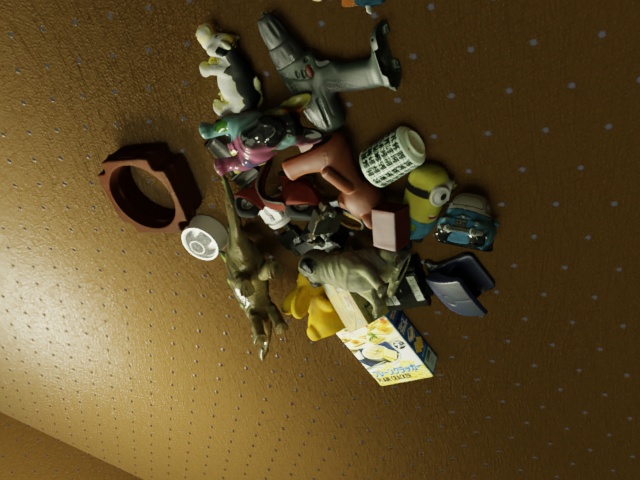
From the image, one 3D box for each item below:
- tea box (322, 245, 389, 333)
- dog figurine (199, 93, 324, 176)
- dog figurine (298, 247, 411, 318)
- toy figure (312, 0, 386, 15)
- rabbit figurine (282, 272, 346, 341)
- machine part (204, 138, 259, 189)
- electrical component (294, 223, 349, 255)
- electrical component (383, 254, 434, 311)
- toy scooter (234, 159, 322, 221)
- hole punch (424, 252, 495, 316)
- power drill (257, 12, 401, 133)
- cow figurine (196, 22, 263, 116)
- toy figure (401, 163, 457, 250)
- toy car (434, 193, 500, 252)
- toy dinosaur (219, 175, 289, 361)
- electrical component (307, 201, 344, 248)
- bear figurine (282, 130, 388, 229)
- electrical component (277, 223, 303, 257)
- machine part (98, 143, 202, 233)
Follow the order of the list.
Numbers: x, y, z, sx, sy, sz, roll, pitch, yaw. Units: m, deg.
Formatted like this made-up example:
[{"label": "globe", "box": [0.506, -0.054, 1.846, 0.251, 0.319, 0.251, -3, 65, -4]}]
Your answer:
[{"label": "tea box", "box": [0.066, 0.109, 1.180, 0.169, 0.068, 0.098, 59, 150, 5]}, {"label": "dog figurine", "box": [-0.094, -0.196, 0.986, 0.219, 0.191, 0.108, -12, 99, 23]}, {"label": "dog figurine", "box": [0.071, 0.043, 1.095, 0.191, 0.172, 0.121, 28, 133, 20]}, {"label": "toy figure", "box": [0.031, -0.401, 0.838, 0.155, 0.058, 0.064, 19, 139, 2]}, {"label": "rabbit figurine", "box": [-0.009, 0.136, 1.255, 0.122, 0.162, 0.173, 3, 112, 65]}, {"label": "machine part", "box": [-0.188, -0.169, 1.143, 0.138, 0.039, 0.084, 46, 136, -18]}, {"label": "electrical component", "box": [-0.002, -0.004, 1.183, 0.074, 0.048, 0.119, 42, 143, -17]}, {"label": "electrical component", "box": [0.170, 0.096, 1.188, 0.134, 0.058, 0.114, -10, 121, 31]}, {"label": "toy scooter", "box": [-0.082, -0.110, 1.105, 0.184, 0.135, 0.075, 4, 170, 2]}, {"label": "hole punch", "box": [0.288, 0.103, 1.122, 0.116, 0.092, 0.142, -26, 117, 42]}, {"label": "power drill", "box": [0.021, -0.300, 0.911, 0.207, 0.086, 0.231, -11, 124, 26]}, {"label": "cow figurine", "box": [-0.165, -0.317, 0.988, 0.098, 0.068, 0.167, 0, 131, 17]}, {"label": "toy figure", "box": [0.191, -0.064, 1.030, 0.089, 0.082, 0.180, 27, 137, 6]}, {"label": "toy car", "box": [0.271, -0.037, 0.995, 0.109, 0.161, 0.103, 11, 87, 24]}, {"label": "toy dinosaur", "box": [-0.167, 0.069, 1.227, 0.199, 0.105, 0.470, 33, 133, 55]}, {"label": "electrical component", "box": [0.009, -0.030, 1.073, 0.078, 0.045, 0.102, 0, 130, -34]}, {"label": "bear figurine", "box": [0.040, -0.112, 1.037, 0.132, 0.120, 0.195, -10, 128, 35]}, {"label": "electrical component", "box": [-0.066, -0.004, 1.235, 0.063, 0.021, 0.094, -28, 113, 39]}, {"label": "machine part", "box": [-0.390, -0.118, 1.242, 0.201, 0.087, 0.201, -1, 125, 24]}]
